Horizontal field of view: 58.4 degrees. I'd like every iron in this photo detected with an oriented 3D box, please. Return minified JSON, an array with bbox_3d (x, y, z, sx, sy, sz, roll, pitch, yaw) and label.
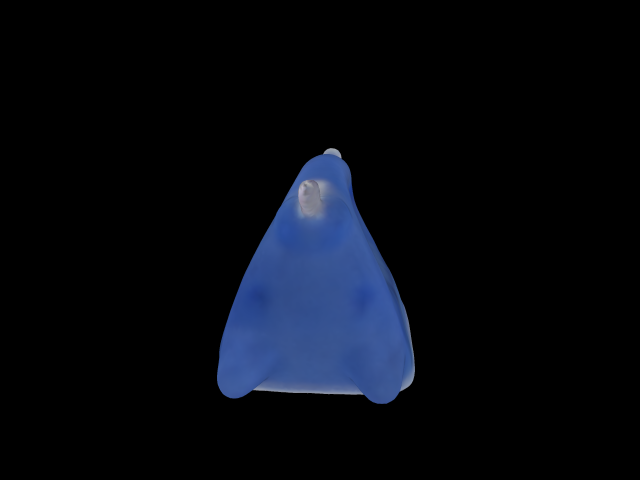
[{"bbox_3d":[0.004,0.001,0.400,0.118,0.141,0.258,1,19,4],"label":"iron"}]
